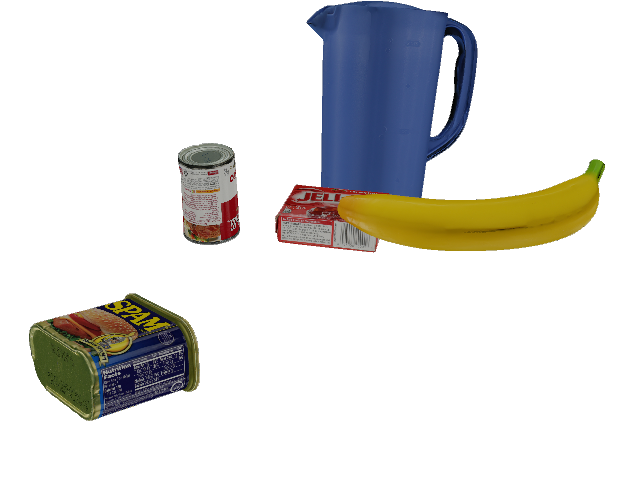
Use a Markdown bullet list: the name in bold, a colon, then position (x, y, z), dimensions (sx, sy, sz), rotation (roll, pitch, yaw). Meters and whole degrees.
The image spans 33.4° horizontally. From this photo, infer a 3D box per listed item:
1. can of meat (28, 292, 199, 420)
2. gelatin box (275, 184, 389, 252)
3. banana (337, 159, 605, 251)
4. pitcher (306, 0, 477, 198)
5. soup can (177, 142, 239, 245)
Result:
- **can of meat**: position (-0.150, 0.083, 0.769), dimensions (0.083, 0.057, 0.102), rotation (-15, 23, -37)
- **gelatin box**: position (0.012, -0.021, 0.937), dimensions (0.089, 0.030, 0.073), rotation (6, 25, 10)
- **banana**: position (0.113, -0.018, 0.754), dimensions (0.197, 0.037, 0.069), rotation (-7, 27, -2)
- **pitcher**: position (0.072, -0.134, 1.153), dimensions (0.149, 0.243, 0.144), rotation (10, 13, 29)
- **soup can**: position (-0.131, -0.055, 1.253), dimensions (0.068, 0.102, 0.068), rotation (-1, 29, 0)
